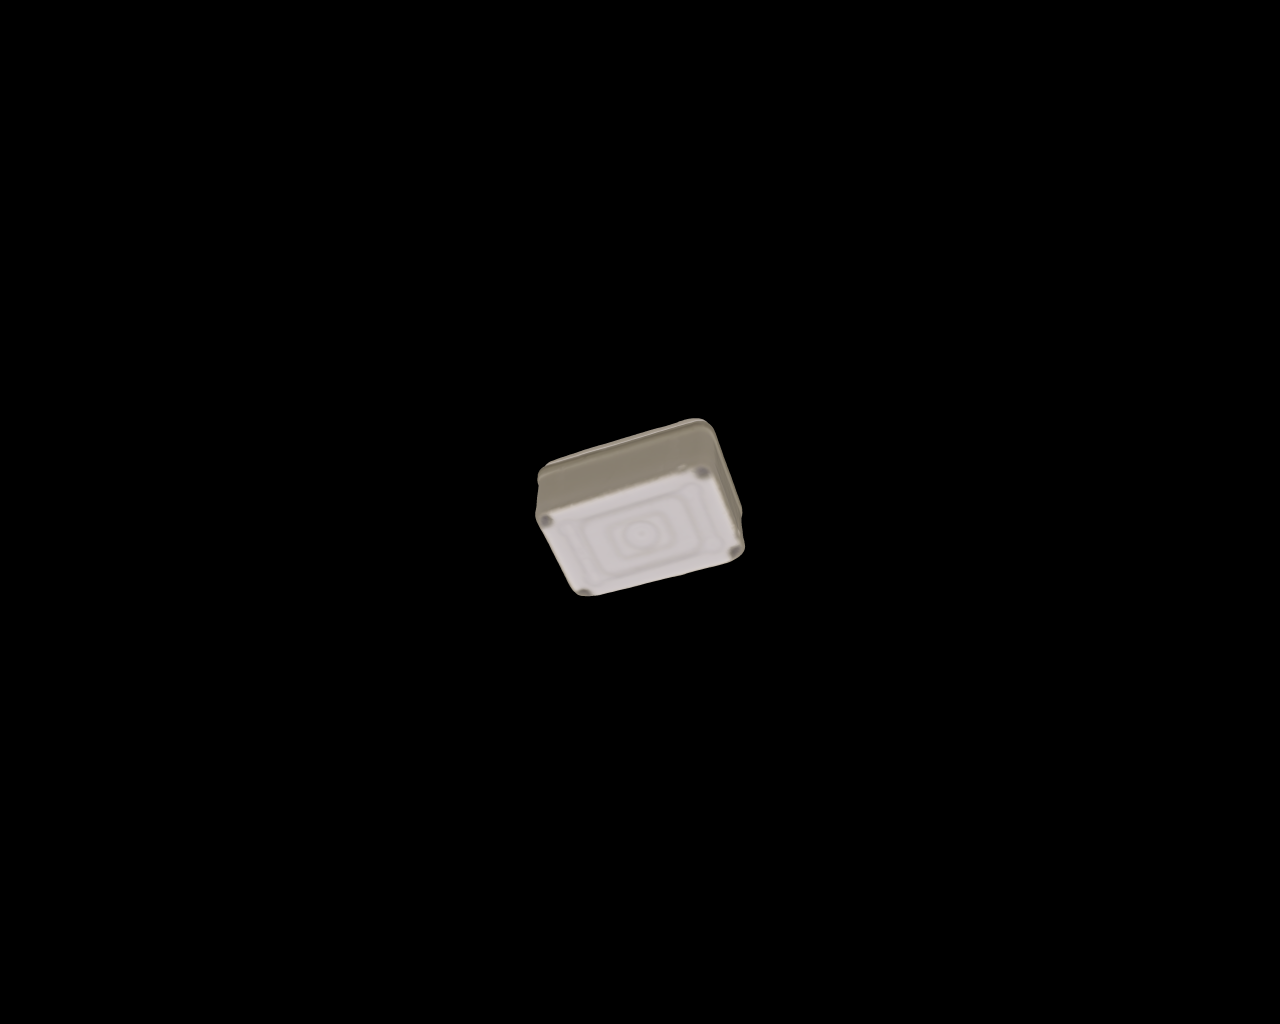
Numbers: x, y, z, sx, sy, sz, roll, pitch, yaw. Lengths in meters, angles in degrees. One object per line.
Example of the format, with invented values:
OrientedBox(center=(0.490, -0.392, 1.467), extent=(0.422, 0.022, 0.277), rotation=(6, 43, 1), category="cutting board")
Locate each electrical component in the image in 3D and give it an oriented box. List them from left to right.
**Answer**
OrientedBox(center=(0.001, -0.003, 0.650), extent=(0.113, 0.078, 0.057), rotation=(-15, 36, 11), category="electrical component")
